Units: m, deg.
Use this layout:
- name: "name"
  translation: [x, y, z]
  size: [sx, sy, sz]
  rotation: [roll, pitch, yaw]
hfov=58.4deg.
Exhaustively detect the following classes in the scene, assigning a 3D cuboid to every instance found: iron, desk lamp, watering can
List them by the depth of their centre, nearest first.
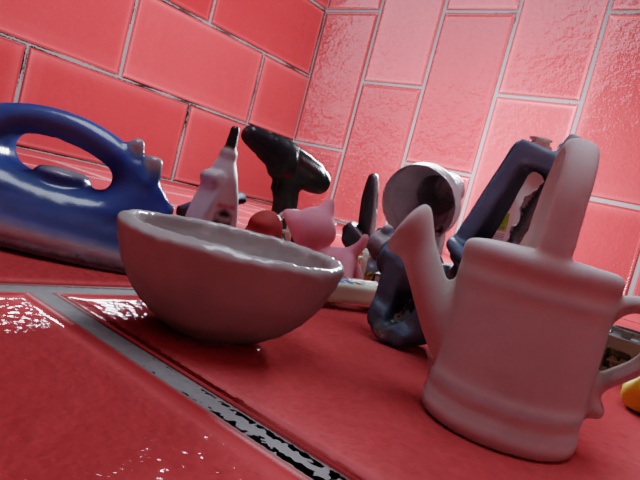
- name: "watering can"
  translation: [0.131, 0.027, 0.370]
  size: [0.173, 0.194, 0.101]
  rotation: [14, 4, -6]
- name: "iron"
  translation: [-0.241, -0.058, 0.554]
  size: [0.258, 0.141, 0.118]
  rotation: [14, 4, -7]
- name: "desk lamp"
  translation: [0.175, -0.015, 0.941]
  size: [0.117, 0.213, 0.204]
  rotation: [17, 5, 26]

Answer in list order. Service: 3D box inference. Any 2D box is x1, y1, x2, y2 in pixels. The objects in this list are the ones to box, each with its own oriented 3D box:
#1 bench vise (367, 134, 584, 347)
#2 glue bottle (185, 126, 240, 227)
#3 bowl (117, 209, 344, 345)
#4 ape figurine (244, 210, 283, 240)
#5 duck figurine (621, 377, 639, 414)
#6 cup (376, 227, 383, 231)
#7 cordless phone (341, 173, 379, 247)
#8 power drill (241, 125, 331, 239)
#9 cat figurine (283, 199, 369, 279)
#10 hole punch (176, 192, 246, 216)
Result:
- name: "bench vise"
  translation: [0.134, 0.004, 0.506]
  size: [0.207, 0.220, 0.122]
  rotation: [16, 5, 20]
- name: "glue bottle"
  translation: [-0.124, -0.054, 0.696]
  size: [0.037, 0.173, 0.078]
  rotation: [17, 5, 24]
- name: "bowl"
  translation: [-0.070, 0.032, 0.419]
  size: [0.167, 0.075, 0.167]
  rotation: [15, 4, -1]
- name: "ape figurine"
  translation: [-0.062, 0.015, 0.549]
  size: [0.077, 0.092, 0.076]
  rotation: [17, 5, 27]
- name: "duck figurine"
  translation: [0.331, 0.123, 0.532]
  size: [0.105, 0.086, 0.077]
  rotation: [11, 5, -37]
- name: "cup"
  translation: [0.157, 0.027, 1.128]
  size: [0.118, 0.095, 0.091]
  rotation: [13, 4, -18]
- name: "cordless phone"
  translation: [0.097, -0.035, 1.127]
  size: [0.094, 0.185, 0.148]
  rotation: [15, 4, 5]
- name: "power drill"
  translation: [-0.078, -0.090, 1.086]
  size: [0.075, 0.208, 0.230]
  rotation: [18, 6, 40]
- name: "cat figurine"
  translation: [0.007, 0.003, 0.777]
  size: [0.127, 0.118, 0.067]
  rotation: [17, 5, 26]
- name: "hole punch"
  translation: [-0.180, -0.045, 0.942]
  size: [0.101, 0.091, 0.109]
  rotation: [15, 4, 2]
